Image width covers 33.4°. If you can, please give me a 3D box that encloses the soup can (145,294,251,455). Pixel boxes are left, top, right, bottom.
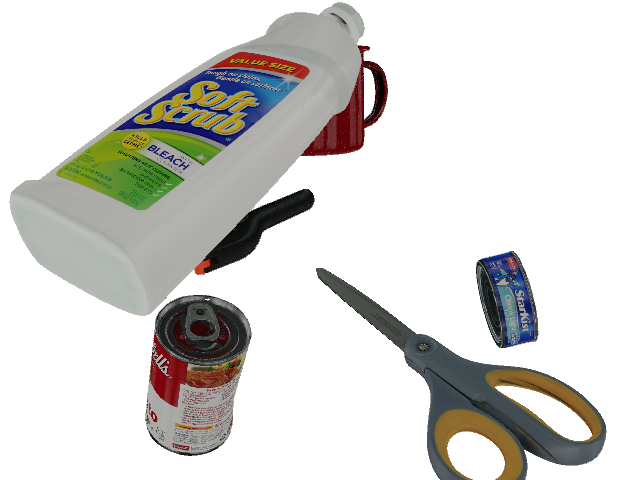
[{"bbox_3d":[-0.091,0.099,0.778,0.068,0.102,0.068,8,39,-7],"label":"soup can"}]

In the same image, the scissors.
[{"bbox_3d":[0.050,0.074,0.564,0.202,0.016,0.096,23,45,32],"label":"scissors"}]

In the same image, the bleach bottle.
[{"bbox_3d":[-0.061,-0.069,0.643,0.103,0.068,0.250,24,55,26],"label":"bleach bottle"}]

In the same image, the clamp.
[{"bbox_3d":[-0.084,-0.018,1.214,0.120,0.039,0.171,-1,36,25],"label":"clamp"}]

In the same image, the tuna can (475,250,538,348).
[{"bbox_3d":[0.170,0.055,0.977,0.033,0.086,0.086,-13,0,-1],"label":"tuna can"}]

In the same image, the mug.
[{"bbox_3d":[0.004,-0.114,0.858,0.117,0.081,0.093,-10,15,-33],"label":"mug"}]
